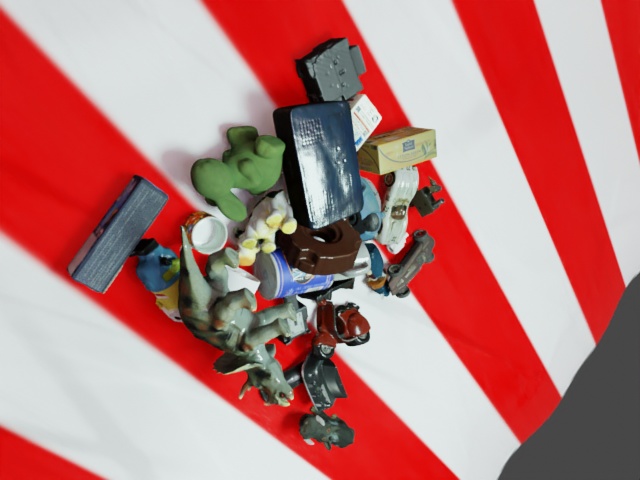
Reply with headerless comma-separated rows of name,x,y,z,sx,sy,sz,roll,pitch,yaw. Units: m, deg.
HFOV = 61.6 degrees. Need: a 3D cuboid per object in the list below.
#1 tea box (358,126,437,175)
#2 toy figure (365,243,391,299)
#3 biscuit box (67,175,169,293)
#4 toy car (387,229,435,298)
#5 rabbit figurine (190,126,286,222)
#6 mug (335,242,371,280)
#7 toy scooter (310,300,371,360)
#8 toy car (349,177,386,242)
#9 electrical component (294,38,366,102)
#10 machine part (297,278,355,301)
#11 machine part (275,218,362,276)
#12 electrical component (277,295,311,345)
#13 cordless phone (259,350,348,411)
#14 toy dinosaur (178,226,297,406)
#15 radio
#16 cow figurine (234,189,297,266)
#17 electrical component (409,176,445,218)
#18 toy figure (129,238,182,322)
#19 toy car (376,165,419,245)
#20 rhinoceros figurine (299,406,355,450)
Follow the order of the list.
tea box,0.166,-0.201,1.194,0.170,0.098,0.068,-19,115,-28
toy figure,0.134,0.076,1.289,0.064,0.058,0.154,-33,127,-16
biscuit box,-0.343,-0.013,0.917,0.062,0.059,0.202,39,82,-36
toy car,0.230,0.059,1.328,0.202,0.053,0.089,-48,133,-36
rabbit figurine,-0.167,-0.120,0.975,0.170,0.121,0.159,-26,142,-43
mug,0.054,0.056,1.199,0.107,0.110,0.080,-17,124,-16
toy scooter,0.043,0.191,1.250,0.184,0.075,0.135,-12,87,-43
toy car,0.082,-0.082,1.180,0.103,0.109,0.161,-40,115,-46
electrical component,0.027,-0.336,1.075,0.134,0.058,0.114,-37,125,-19
machine part,0.020,0.109,1.211,0.139,0.084,0.039,-15,98,-41
machine part,-0.002,-0.003,1.094,0.179,0.179,0.056,-10,137,-33
electrical component,-0.068,0.164,1.179,0.075,0.048,0.119,-27,119,-26
cordless phone,-0.040,0.350,1.255,0.184,0.089,0.146,-26,120,-13
toy dinosaur,-0.173,0.140,0.964,0.192,0.131,0.404,-32,121,13
radio,0.002,-0.146,1.016,0.131,0.073,0.229,-20,112,-25
cow figurine,-0.120,-0.024,1.048,0.068,0.098,0.167,23,130,-36
electrical component,0.255,-0.101,1.287,0.045,0.102,0.078,-30,80,-30
toy figure,-0.273,0.073,0.984,0.089,0.082,0.180,-35,120,-19
toy car,0.178,-0.084,1.257,0.073,0.056,0.201,-1,113,-35
rhinoceros figurine,0.011,0.461,1.296,0.190,0.112,0.073,37,85,-45
